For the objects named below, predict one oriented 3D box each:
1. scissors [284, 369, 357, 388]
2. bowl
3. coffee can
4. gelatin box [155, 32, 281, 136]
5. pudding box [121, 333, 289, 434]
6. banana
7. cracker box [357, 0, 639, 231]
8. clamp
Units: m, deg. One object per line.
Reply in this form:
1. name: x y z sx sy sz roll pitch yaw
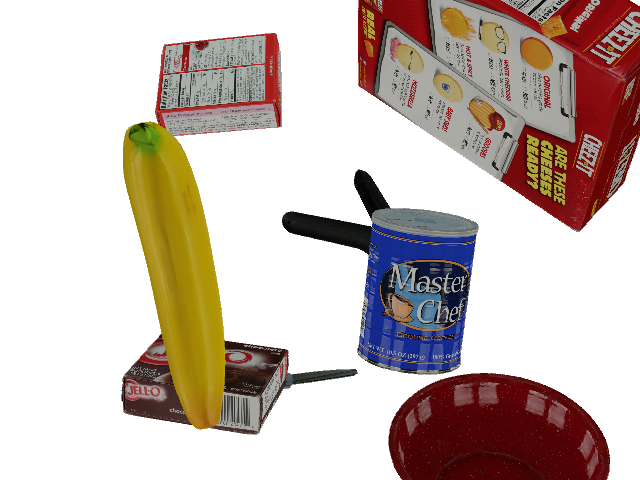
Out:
1. scissors: -0.046 0.166 1.189 0.201 0.016 0.096 3 24 -13
2. bowl: 0.131 0.171 0.801 0.162 0.055 0.162 -1 34 0
3. coffee can: 0.093 0.047 1.036 0.103 0.140 0.103 5 12 -1
4. gelatin box: -0.073 -0.113 0.779 0.089 0.073 0.030 -5 -39 4
5. pudding box: -0.090 0.112 0.852 0.113 0.039 0.090 9 20 10
6. banana: -0.082 0.012 0.592 0.037 0.198 0.069 -4 32 9
7. cracker box: 0.125 -0.128 0.749 0.214 0.072 0.164 36 -25 23
8. clamp: 0.069 -0.002 1.249 0.210 0.036 0.164 38 43 26
